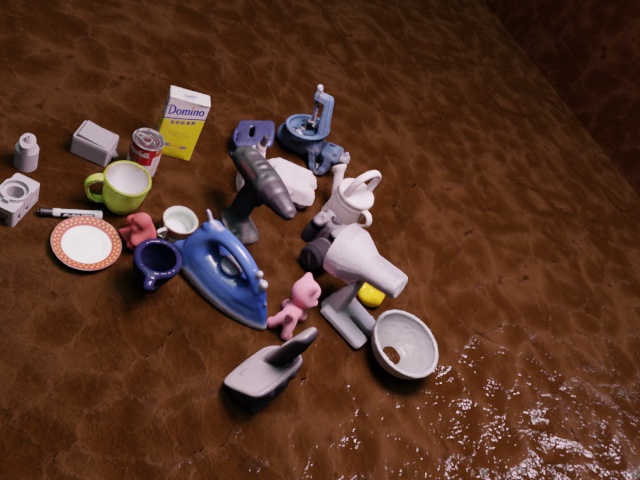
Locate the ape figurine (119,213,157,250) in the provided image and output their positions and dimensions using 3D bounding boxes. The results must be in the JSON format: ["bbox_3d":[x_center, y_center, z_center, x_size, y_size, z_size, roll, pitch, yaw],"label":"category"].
[{"bbox_3d":[-0.366,-0.023,1.163,0.076,0.092,0.078,20,46,-17],"label":"ape figurine"}]

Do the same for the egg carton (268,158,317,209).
[{"bbox_3d":[-0.081,-0.144,1.458,0.150,0.069,0.107,21,46,-15],"label":"egg carton"}]

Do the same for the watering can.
[{"bbox_3d":[0.080,-0.114,1.443,0.173,0.194,0.101,42,44,6],"label":"watering can"}]

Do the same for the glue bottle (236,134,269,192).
[{"bbox_3d":[-0.158,-0.190,1.374,0.037,0.173,0.078,11,49,-24],"label":"glue bottle"}]

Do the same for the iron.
[{"bbox_3d":[-0.176,0.059,1.178,0.258,0.141,0.119,45,45,9],"label":"iron"}]

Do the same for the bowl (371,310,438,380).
[{"bbox_3d":[0.179,0.247,1.290,0.168,0.074,0.167,17,47,-19],"label":"bowl"}]

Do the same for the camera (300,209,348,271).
[{"bbox_3d":[0.013,0.005,1.369,0.137,0.100,0.143,-26,71,-43],"label":"camera"}]

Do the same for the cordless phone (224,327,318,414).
[{"bbox_3d":[-0.085,0.228,1.062,0.094,0.185,0.148,45,44,9],"label":"cordless phone"}]

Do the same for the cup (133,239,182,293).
[{"bbox_3d":[-0.326,0.068,1.110,0.092,0.095,0.117,20,46,-16],"label":"cup"}]

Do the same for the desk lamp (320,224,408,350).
[{"bbox_3d":[0.087,0.097,1.258,0.203,0.213,0.118,46,45,10],"label":"desk lamp"}]

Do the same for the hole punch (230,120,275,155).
[{"bbox_3d":[-0.175,-0.263,1.483,0.101,0.091,0.108,17,47,-19],"label":"hole punch"}]

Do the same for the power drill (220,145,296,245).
[{"bbox_3d":[-0.143,-0.085,1.270,0.076,0.208,0.229,-11,61,-37],"label":"power drill"}]

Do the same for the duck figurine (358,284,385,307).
[{"bbox_3d":[0.135,0.103,1.375,0.078,0.086,0.104,21,46,-15],"label":"duck figurine"}]

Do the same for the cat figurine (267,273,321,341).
[{"bbox_3d":[-0.044,0.134,1.215,0.067,0.117,0.128,37,44,1],"label":"cat figurine"}]

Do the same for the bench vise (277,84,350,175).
[{"bbox_3d":[0.007,-0.298,1.532,0.208,0.219,0.121,26,45,-10],"label":"bench vise"}]
